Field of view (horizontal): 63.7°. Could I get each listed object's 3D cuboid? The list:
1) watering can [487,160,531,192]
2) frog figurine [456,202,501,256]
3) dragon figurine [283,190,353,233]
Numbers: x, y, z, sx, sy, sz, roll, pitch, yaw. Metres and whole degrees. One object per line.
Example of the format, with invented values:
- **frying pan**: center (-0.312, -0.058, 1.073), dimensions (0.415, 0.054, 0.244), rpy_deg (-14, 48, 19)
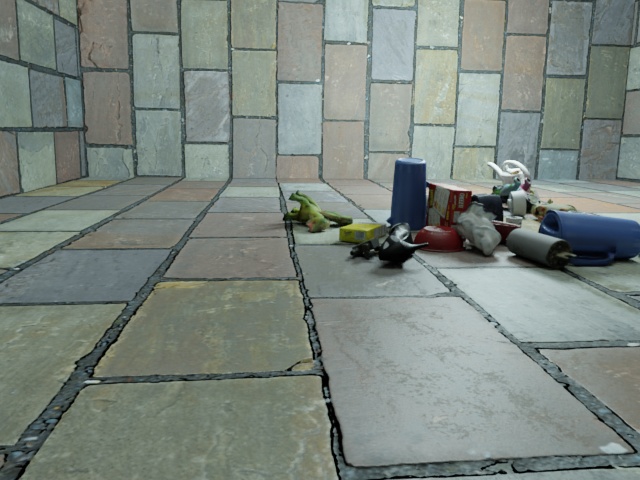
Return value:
- **watering can**: center (0.932, -0.284, 2.514), dimensions (0.104, 0.222, 0.350), rpy_deg (-18, 13, -6)
- **frog figurine**: center (0.459, -0.015, 1.480), dimensions (0.121, 0.163, 0.135), rpy_deg (-19, -41, 31)
- **dragon figurine**: center (0.006, -0.096, 1.905), dimensions (0.243, 0.120, 0.414), rpy_deg (21, 17, 10)
